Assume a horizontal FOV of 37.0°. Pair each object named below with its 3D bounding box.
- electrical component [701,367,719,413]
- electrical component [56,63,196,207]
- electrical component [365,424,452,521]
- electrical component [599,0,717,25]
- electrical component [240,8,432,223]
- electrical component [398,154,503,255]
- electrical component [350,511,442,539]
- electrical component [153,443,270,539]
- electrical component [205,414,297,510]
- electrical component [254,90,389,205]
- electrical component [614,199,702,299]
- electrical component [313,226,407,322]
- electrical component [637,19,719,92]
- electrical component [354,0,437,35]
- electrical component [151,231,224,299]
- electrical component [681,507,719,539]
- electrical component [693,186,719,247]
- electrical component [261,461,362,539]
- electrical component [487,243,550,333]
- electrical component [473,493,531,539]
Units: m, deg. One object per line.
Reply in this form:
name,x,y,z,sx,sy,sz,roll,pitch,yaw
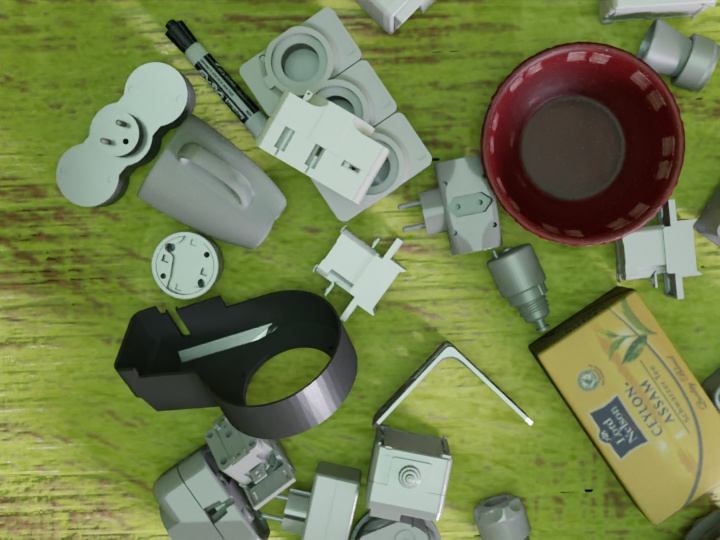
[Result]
electrical component,0.347,0.116,0.878,0.078,0.057,0.113,-43,91,3
electrical component,-0.195,-0.110,0.877,0.052,0.073,0.138,41,93,0
electrical component,0.038,0.168,0.871,0.062,0.096,0.061,11,93,1
electrical component,0.243,-0.235,0.862,0.096,0.061,0.061,-3,93,2
electrical component,-0.019,-0.124,0.876,0.089,0.061,0.150,-34,91,3
electrical component,0.072,-0.050,0.886,0.079,0.043,0.077,-11,93,3
electrical component,0.030,0.239,0.898,0.080,0.051,0.080,0,93,2
electrical component,-0.127,0.202,0.900,0.059,0.053,0.095,-35,91,3
electrical component,-0.092,0.150,0.885,0.042,0.064,0.081,-38,50,4
electrical component,-0.026,-0.096,0.820,0.089,0.050,0.055,30,93,0
electrical component,0.242,-0.016,0.883,0.064,0.042,0.081,-6,92,3
electrical component,0.000,0.000,0.892,0.064,0.042,0.081,36,93,1
electrical component,0.257,-0.173,0.873,0.055,0.045,0.045,21,93,0
electrical component,0.029,-0.230,0.852,0.061,0.096,0.061,45,93,-1
electrical component,-0.141,-0.005,0.894,0.055,0.047,0.055,0,93,2
electrical component,0.264,0.267,0.872,0.150,0.089,0.061,-41,91,3
electrical component,0.361,-0.028,0.861,0.150,0.061,0.089,33,93,-5
electrical component,-0.044,0.204,0.901,0.076,0.047,0.083,12,93,1
electrical component,0.136,0.014,0.889,0.040,0.040,0.078,-25,92,3
electrical component,0.123,0.221,0.898,0.043,0.043,0.062,-19,94,3
